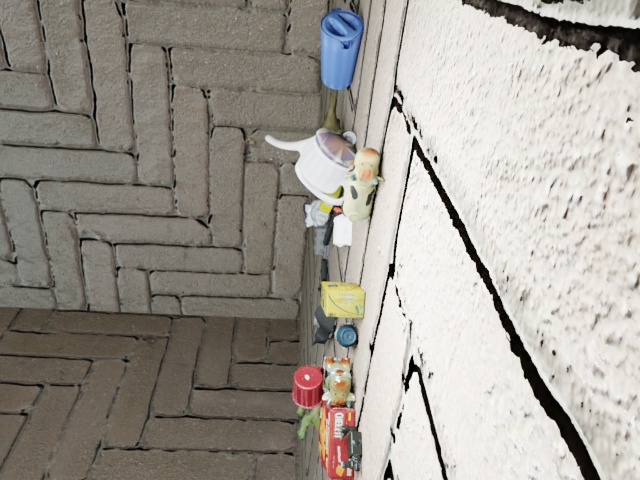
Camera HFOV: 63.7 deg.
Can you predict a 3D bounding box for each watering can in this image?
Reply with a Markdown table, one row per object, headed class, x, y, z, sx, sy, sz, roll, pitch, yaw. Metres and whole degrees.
| class | x | y | z | sx | sy | sz | roll | pitch | yaw |
| --- | --- | --- | --- | --- | --- | --- | --- | --- | --- |
| watering can | -0.019 | -0.258 | 1.593 | 0.106 | 0.349 | 0.220 | -39 | -9 | -44 |

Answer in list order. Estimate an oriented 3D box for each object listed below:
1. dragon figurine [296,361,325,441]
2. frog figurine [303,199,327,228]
| class | x | y | z | sx | sy | sz | roll | pitch | yaw |
| --- | --- | --- | --- | --- | --- | --- | --- | --- | --- |
| dragon figurine | 0.012 | 0.537 | 1.781 | 0.420 | 0.122 | 0.237 | -95 | 27 | -49 |
| frog figurine | 0.007 | -0.116 | 2.297 | 0.159 | 0.122 | 0.139 | -5 | 70 | 49 |
